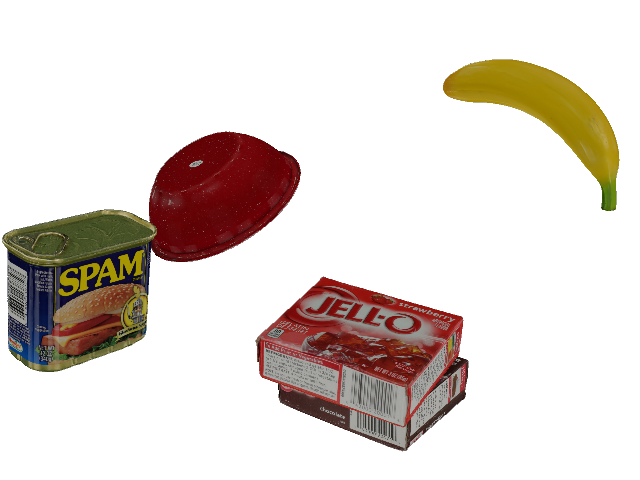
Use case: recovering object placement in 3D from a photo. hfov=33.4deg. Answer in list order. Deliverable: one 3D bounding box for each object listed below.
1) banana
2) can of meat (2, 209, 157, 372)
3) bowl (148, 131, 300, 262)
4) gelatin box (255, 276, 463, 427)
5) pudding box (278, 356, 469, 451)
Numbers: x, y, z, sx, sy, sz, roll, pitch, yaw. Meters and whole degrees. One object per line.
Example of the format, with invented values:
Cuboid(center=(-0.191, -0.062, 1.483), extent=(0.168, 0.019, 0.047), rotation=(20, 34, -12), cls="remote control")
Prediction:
Cuboid(center=(0.170, -0.103, 0.844), extent=(0.037, 0.070, 0.198), rotation=(3, 32, -43), cls="banana")
Cuboid(center=(-0.163, 0.033, 0.727), extent=(0.058, 0.084, 0.101), rotation=(24, 28, 37), cls="can of meat")
Cuboid(center=(-0.102, -0.053, 1.000), extent=(0.162, 0.055, 0.162), rotation=(-21, 32, 14), cls="bowl")
Cuboid(center=(0.021, 0.056, 0.571), extent=(0.089, 0.030, 0.073), rotation=(16, 32, 24), cls="gelatin box")
Cuboid(center=(0.039, 0.103, 0.786), extent=(0.114, 0.039, 0.089), rotation=(18, 30, 31), cls="pudding box")
